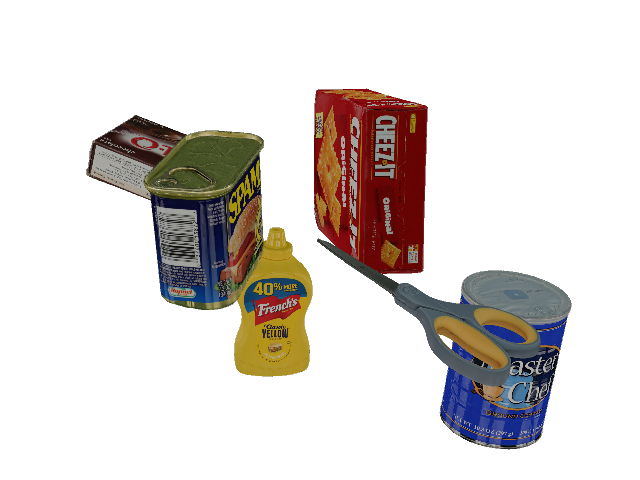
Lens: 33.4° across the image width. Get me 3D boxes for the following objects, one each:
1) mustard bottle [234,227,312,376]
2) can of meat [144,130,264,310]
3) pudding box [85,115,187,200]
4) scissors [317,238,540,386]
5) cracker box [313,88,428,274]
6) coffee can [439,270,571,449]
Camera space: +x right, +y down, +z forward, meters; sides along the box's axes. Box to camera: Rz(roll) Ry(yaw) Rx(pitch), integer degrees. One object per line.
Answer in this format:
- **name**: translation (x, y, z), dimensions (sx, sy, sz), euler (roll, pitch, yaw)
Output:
- **mustard bottle**: translation (-0.058, 0.075, 1.347), dimensions (0.096, 0.192, 0.058), euler (0, 21, -9)
- **can of meat**: translation (-0.071, -0.014, 0.694), dimensions (0.057, 0.084, 0.102), euler (5, 27, 12)
- **pudding box**: translation (-0.135, -0.066, 0.940), dimensions (0.113, 0.039, 0.090), euler (19, 24, 7)
- **scissors**: translation (0.086, 0.044, 0.810), dimensions (0.096, 0.016, 0.202), euler (-6, 33, -31)
- **cracker box**: translation (0.047, -0.069, 1.114), dimensions (0.072, 0.164, 0.214), euler (-3, 13, -12)
- **coffee can**: translation (0.176, 0.113, 1.025), dimensions (0.103, 0.140, 0.103), euler (6, 22, -3)
